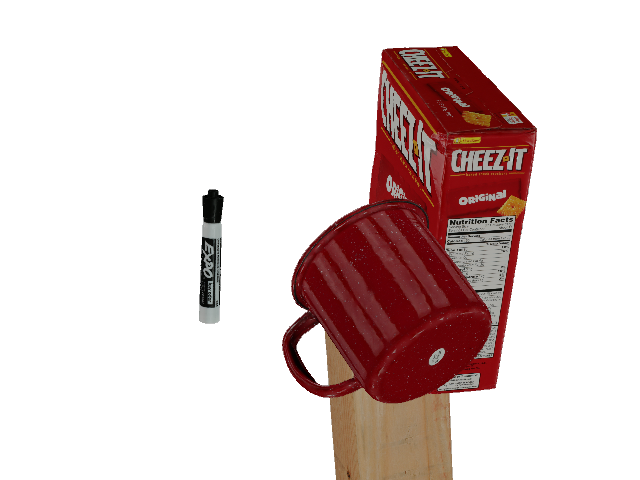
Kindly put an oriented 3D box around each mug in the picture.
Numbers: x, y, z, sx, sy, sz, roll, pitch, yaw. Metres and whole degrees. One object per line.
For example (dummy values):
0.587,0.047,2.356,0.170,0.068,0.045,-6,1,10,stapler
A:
0.032,0.044,0.602,0.117,0.081,0.093,-34,-33,-1,mug

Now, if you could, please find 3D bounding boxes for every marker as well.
-0.098,0.014,0.955,0.020,0.121,0.020,3,14,-1,marker

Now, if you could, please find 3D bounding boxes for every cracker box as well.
0.086,-0.018,0.802,0.072,0.214,0.164,-4,30,-12,cracker box

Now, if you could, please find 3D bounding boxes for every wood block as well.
0.062,0.156,0.971,0.090,0.206,0.091,-9,18,-14,wood block
